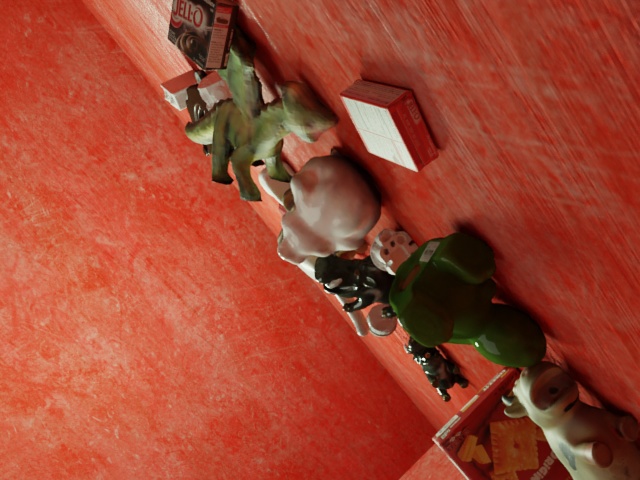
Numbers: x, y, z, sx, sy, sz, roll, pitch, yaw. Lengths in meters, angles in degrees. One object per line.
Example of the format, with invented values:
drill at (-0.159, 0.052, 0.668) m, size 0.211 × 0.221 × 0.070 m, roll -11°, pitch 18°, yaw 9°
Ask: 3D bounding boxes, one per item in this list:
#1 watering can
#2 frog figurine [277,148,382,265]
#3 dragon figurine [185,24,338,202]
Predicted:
watering can at (0.012, 0.055, 1.151) m, size 0.222 × 0.103 × 0.354 m, roll 39°, pitch -164°, yaw -23°
frog figurine at (0.002, -0.036, 0.711) m, size 0.135 × 0.160 × 0.124 m, roll 54°, pitch 169°, yaw -27°
dragon figurine at (-0.124, -0.207, 0.774) m, size 0.415 × 0.123 × 0.237 m, roll 33°, pitch 132°, yaw 39°
